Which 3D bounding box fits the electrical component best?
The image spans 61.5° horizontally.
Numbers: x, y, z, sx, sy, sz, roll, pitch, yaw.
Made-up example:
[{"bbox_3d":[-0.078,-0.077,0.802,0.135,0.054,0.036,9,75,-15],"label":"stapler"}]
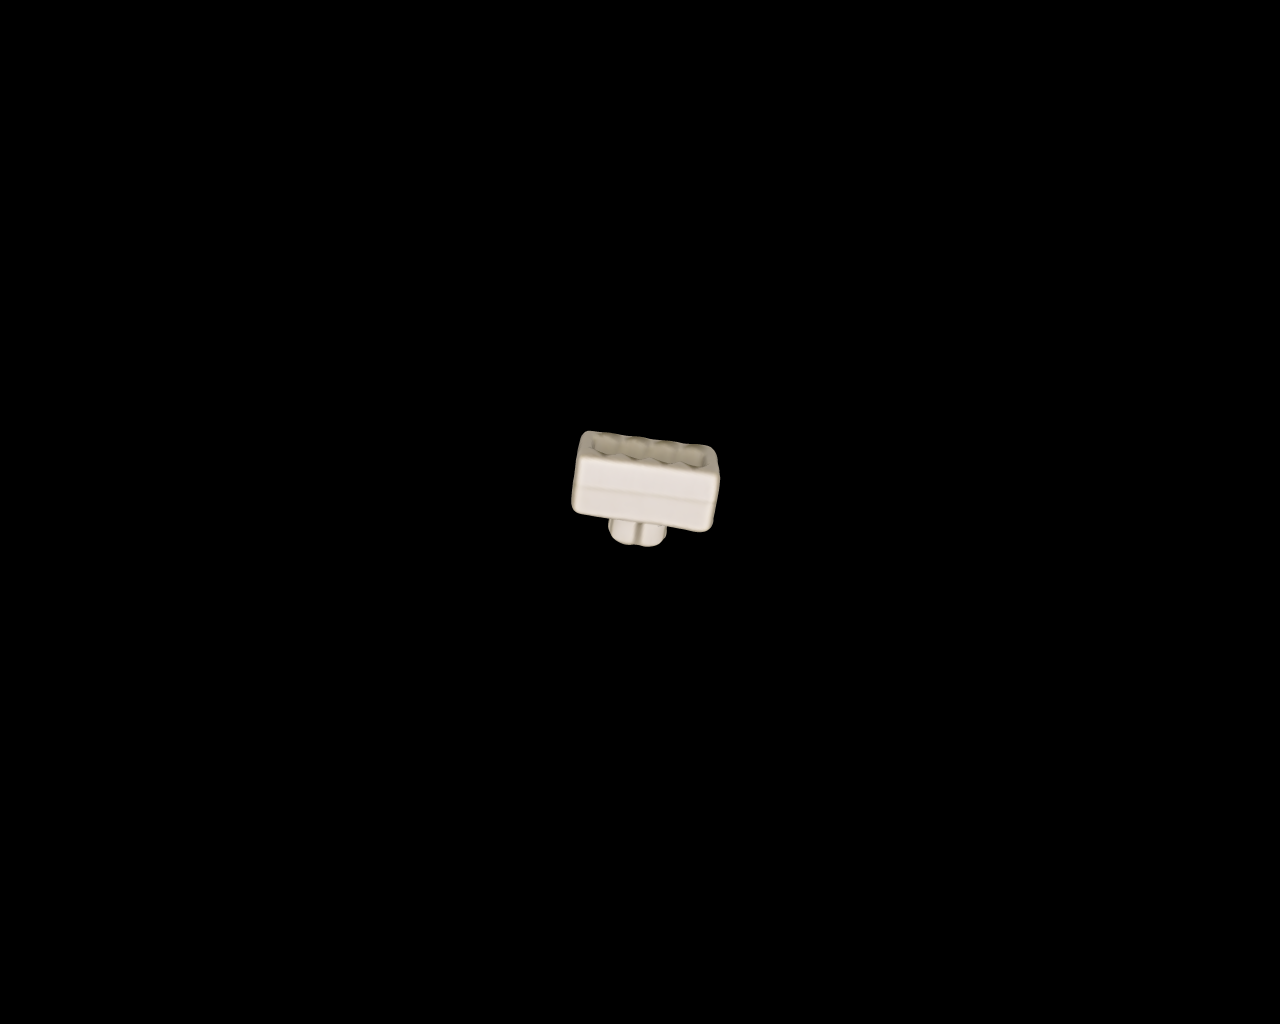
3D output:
[{"bbox_3d":[0.001,-0.003,0.650,0.083,0.075,0.047,8,24,-3],"label":"electrical component"}]
